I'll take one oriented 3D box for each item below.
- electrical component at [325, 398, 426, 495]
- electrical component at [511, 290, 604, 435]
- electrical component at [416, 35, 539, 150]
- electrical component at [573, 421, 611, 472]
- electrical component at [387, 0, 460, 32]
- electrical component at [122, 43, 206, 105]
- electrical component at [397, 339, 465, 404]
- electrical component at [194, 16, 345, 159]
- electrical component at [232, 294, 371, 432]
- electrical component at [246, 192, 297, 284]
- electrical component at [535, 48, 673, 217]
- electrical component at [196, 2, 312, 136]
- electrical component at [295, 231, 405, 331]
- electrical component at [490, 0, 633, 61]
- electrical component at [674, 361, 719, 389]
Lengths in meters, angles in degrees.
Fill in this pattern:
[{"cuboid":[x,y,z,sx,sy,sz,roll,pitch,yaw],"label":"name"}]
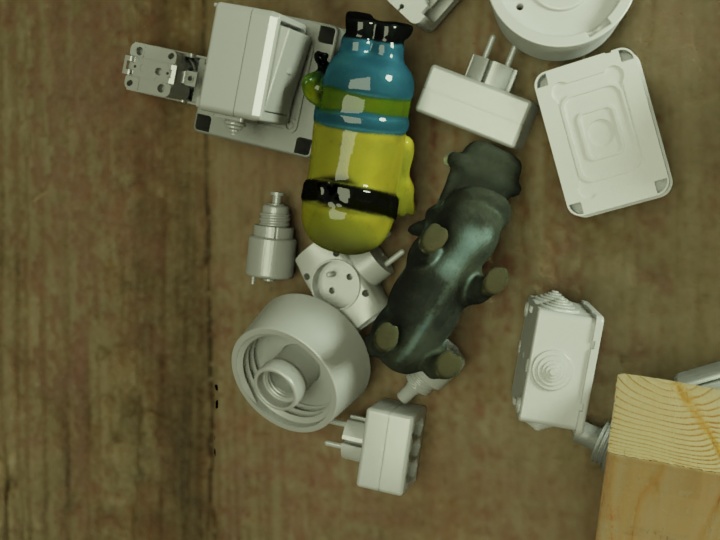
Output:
[{"cuboid":[0.008,0.140,0.881,0.077,0.047,0.065,10,97,16],"label":"electrical component"},{"cuboid":[0.146,0.068,0.809,0.048,0.099,0.099,9,97,3],"label":"electrical component"},{"cuboid":[0.098,-0.143,0.833,0.083,0.047,0.075,24,100,14],"label":"electrical component"},{"cuboid":[0.195,0.136,0.827,0.062,0.048,0.048,24,101,21],"label":"electrical component"},{"cuboid":[0.035,-0.235,0.841,0.089,0.056,0.050,45,105,9],"label":"electrical component"},{"cuboid":[-0.163,-0.165,0.903,0.081,0.064,0.042,14,97,16],"label":"electrical component"},{"cuboid":[0.054,0.084,0.870,0.035,0.035,0.061,46,108,9],"label":"electrical component"},{"cuboid":[-0.069,-0.153,0.879,0.109,0.056,0.108,15,98,15],"label":"electrical component"},{"cuboid":[-0.053,0.080,0.866,0.108,0.060,0.108,15,125,23],"label":"electrical component"},{"cuboid":[-0.072,-0.026,0.897,0.040,0.040,0.078,8,96,16],"label":"electrical component"},{"cuboid":[0.183,-0.101,0.806,0.078,0.057,0.113,-15,89,17],"label":"electrical component"},{"cuboid":[-0.080,-0.148,0.818,0.061,0.062,0.096,14,98,15],"label":"electrical component"},{"cuboid":[0.000,0.000,0.875,0.079,0.044,0.077,-38,83,16],"label":"electrical component"},{"cuboid":[0.149,-0.209,0.803,0.108,0.060,0.108,-1,83,7],"label":"electrical component"},{"cuboid":[0.285,0.096,0.787,0.096,0.061,0.061,-20,88,17],"label":"electrical component"}]
